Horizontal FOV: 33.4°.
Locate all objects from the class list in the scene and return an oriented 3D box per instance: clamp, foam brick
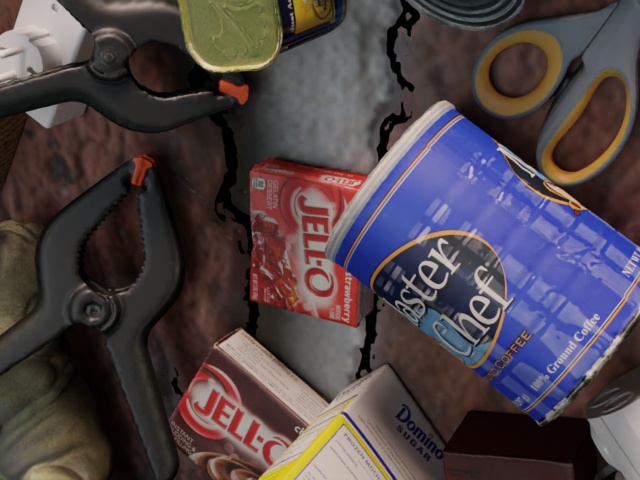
[{"bbox_3d":[-0.122,-0.116,0.602,0.171,0.039,0.120,5,113,-13],"label":"clamp"},{"bbox_3d":[0.116,0.134,0.611,0.078,0.051,0.053,1,109,28],"label":"foam brick"},{"bbox_3d":[-0.153,0.045,0.679,0.164,0.036,0.210,11,96,-7],"label":"clamp"}]

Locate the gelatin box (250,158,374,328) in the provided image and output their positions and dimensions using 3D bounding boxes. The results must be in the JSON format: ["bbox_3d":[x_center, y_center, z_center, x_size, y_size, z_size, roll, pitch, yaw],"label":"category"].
[{"bbox_3d":[-0.004,0.001,0.634,0.073,0.030,0.089,13,116,23],"label":"gelatin box"}]

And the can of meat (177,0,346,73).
[{"bbox_3d":[-0.031,-0.146,0.555,0.058,0.083,0.102,1,110,28],"label":"can of meat"}]

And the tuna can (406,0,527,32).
[{"bbox_3d":[0.068,-0.144,0.510,0.086,0.033,0.086,29,152,17],"label":"tuna can"}]

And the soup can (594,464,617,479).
[{"bbox_3d":[0.183,0.180,0.584,0.069,0.068,0.102,6,113,26],"label":"soup can"}]

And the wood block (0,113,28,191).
[{"bbox_3d":[-0.308,-0.111,0.716,0.206,0.090,0.091,37,124,10],"label":"wood block"}]

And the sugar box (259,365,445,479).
[{"bbox_3d":[0.015,0.151,0.598,0.048,0.176,0.093,-35,91,33],"label":"sugar box"}]

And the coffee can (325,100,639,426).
[{"bbox_3d":[0.088,0.011,0.544,0.140,0.102,0.103,38,123,9],"label":"coffee can"}]

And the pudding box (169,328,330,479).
[{"bbox_3d":[-0.039,0.127,0.699,0.113,0.039,0.090,38,123,10],"label":"pudding box"}]

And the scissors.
[{"bbox_3d":[0.139,-0.121,0.515,0.096,0.016,0.202,27,120,16],"label":"scissors"}]
